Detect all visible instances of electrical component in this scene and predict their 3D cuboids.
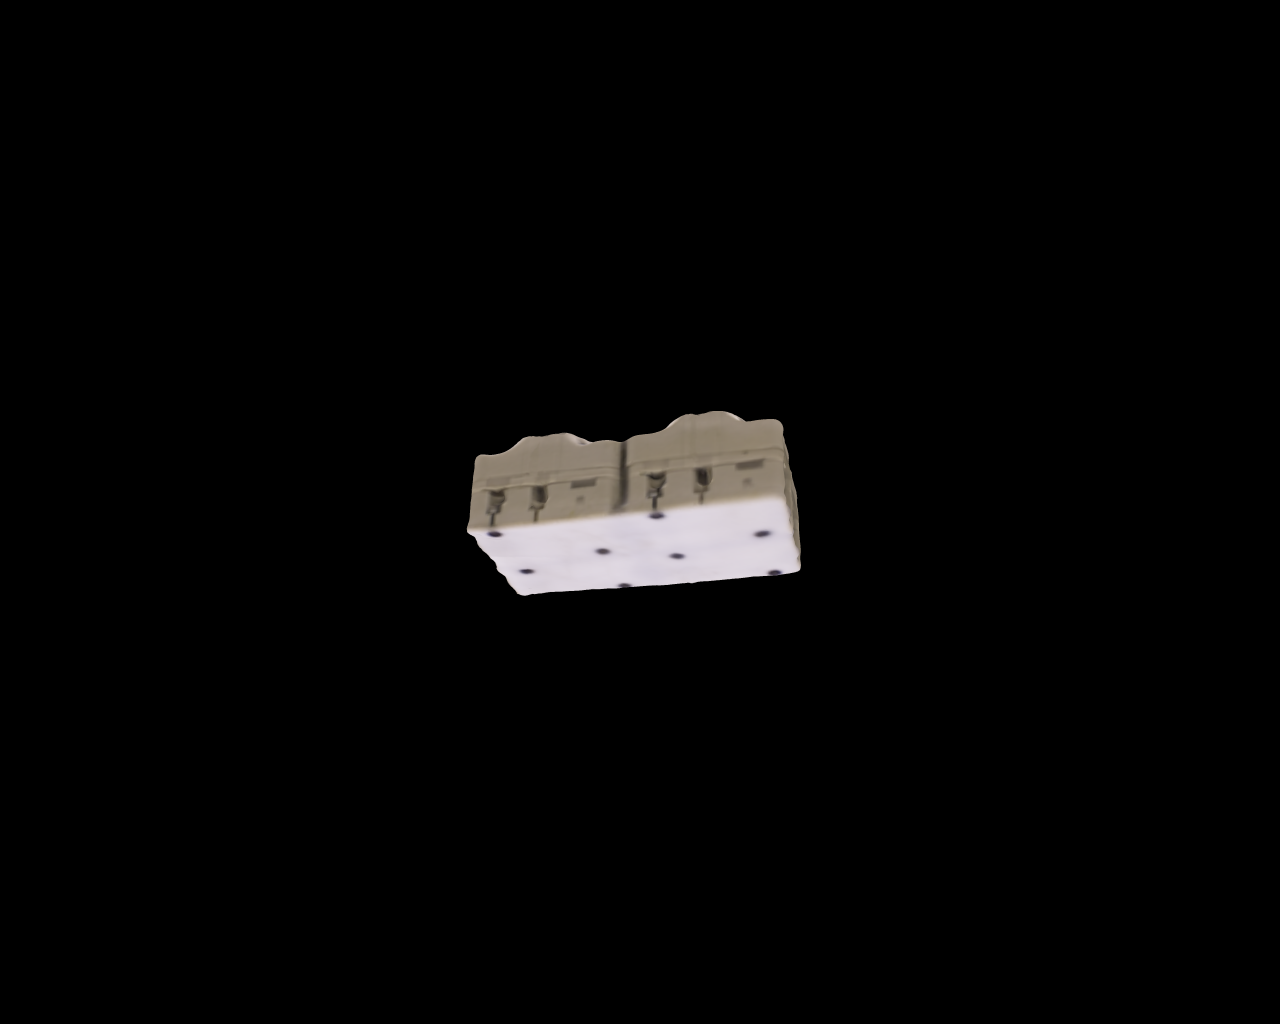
[{"bbox_3d":[0.001,-0.003,0.650,0.186,0.060,0.105,-6,-28,12],"label":"electrical component"}]
